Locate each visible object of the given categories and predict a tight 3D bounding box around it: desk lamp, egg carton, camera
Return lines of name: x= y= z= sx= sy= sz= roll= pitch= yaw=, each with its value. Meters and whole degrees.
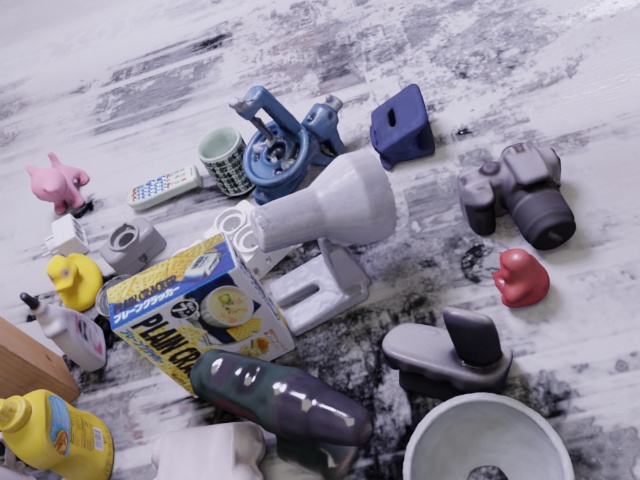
desk lamp: x=0.007 y=0.003 z=0.757 sx=0.203 sy=0.214 sz=0.117 roll=-30 pitch=51 yaw=-3
egg carton: x=-0.137 y=0.281 z=0.695 sx=0.150 sy=0.070 sz=0.107 roll=-12 pitch=52 yaw=11
camera: x=0.273 y=-0.055 z=0.779 sx=0.143 sy=0.101 sz=0.136 roll=-19 pitch=51 yaw=5

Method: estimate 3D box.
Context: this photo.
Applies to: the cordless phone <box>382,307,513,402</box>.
cordless phone: x=0.138 y=0.111 z=0.648 sx=0.147 sy=0.185 sz=0.094 roll=8 pitch=58 yaw=25

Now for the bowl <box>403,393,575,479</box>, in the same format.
bowl: x=0.176 y=0.253 z=0.601 sx=0.167 sy=0.075 sz=0.167 roll=-10 pitch=52 yaw=13

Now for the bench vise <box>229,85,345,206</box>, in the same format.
bench vise: x=-0.059 y=-0.179 z=0.912 sx=0.121 sy=0.220 sz=0.208 roll=15 pitch=61 yaw=29

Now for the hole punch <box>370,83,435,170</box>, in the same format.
hole punch: x=0.129 y=-0.186 z=0.934 sx=0.101 sy=0.091 sz=0.108 roll=-14 pitch=51 yaw=10

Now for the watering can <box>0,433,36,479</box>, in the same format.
watering can: x=-0.447 y=0.320 z=0.696 sx=0.100 sy=0.194 sz=0.173 roll=-8 pitch=53 yaw=14

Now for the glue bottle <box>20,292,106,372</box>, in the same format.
glue bottle: x=-0.373 y=0.124 z=0.829 sx=0.037 sy=0.173 sz=0.078 roll=-29 pitch=50 yaw=-2

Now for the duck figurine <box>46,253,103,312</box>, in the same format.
duck figurine: x=-0.415 y=0.057 z=0.950 sx=0.077 sy=0.086 sz=0.104 roll=-21 pitch=51 yaw=4

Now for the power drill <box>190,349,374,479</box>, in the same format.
power drill: x=-0.026 y=0.195 z=0.629 sx=0.228 sy=0.209 sz=0.076 roll=13 pitch=60 yaw=28

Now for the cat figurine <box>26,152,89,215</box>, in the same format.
cat figurine: x=-0.505 y=-0.113 z=1.088 sx=0.067 sy=0.118 sz=0.127 roll=-18 pitch=51 yaw=6

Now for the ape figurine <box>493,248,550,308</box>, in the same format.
ape figurine: x=0.249 y=0.041 z=0.722 sx=0.076 sy=0.092 sz=0.078 roll=15 pitch=61 yaw=28
